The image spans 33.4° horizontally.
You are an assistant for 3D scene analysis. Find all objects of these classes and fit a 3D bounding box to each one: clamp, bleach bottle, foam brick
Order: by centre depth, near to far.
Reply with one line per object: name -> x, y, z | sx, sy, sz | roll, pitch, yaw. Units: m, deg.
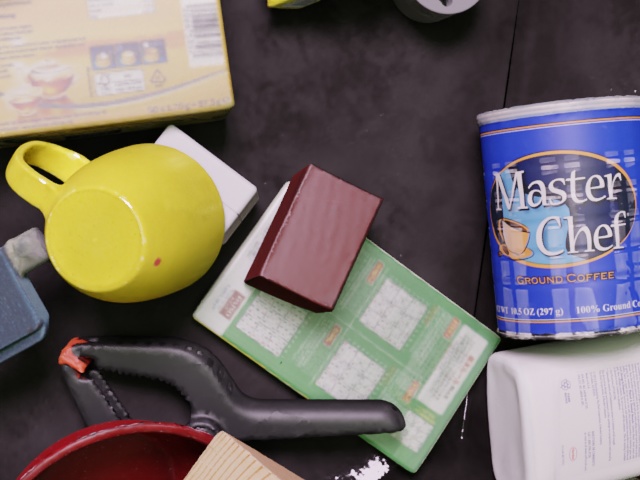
foam brick -> -0.004, 0.001, 0.654 | 0.051, 0.053, 0.078 | 27, 80, -10
clamp -> -0.063, 0.117, 0.662 | 0.210, 0.036, 0.164 | 41, 93, -6
bleach bottle -> 0.239, 0.106, 0.709 | 0.250, 0.068, 0.102 | -7, 97, -13

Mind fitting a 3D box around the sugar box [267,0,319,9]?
sugar box -> -0.013, -0.238, 0.645 | 0.093, 0.048, 0.176 | -15, 93, 29

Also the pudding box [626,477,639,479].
pudding box -> 0.164, 0.210, 0.708 | 0.113, 0.039, 0.090 | -13, 93, -8

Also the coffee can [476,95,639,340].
coffee can -> 0.156, -0.014, 0.670 | 0.102, 0.103, 0.140 | -6, 92, -10

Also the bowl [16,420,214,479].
bowl -> -0.117, 0.160, 0.605 | 0.161, 0.055, 0.162 | -11, 117, -22

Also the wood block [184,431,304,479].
wood block -> 0.002, 0.198, 0.597 | 0.090, 0.091, 0.205 | -53, 137, -6
